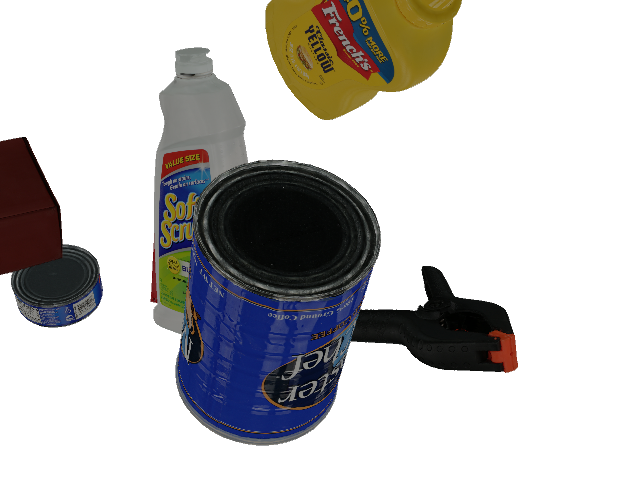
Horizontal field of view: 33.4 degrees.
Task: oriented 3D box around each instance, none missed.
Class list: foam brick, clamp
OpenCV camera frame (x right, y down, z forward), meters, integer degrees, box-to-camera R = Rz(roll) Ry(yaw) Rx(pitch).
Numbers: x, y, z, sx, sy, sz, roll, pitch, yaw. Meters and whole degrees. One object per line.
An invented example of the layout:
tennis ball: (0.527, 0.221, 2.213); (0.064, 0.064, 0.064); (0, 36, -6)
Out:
foam brick: (-0.213, -0.024, 0.730); (0.051, 0.053, 0.078); (-16, 50, -24)
clamp: (0.079, 0.066, 0.818); (0.120, 0.039, 0.172); (-25, 21, -18)

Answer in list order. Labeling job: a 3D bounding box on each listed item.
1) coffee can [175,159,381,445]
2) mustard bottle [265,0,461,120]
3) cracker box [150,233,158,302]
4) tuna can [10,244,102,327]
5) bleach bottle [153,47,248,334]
coffee can: (-0.029, 0.039, 0.621); (0.102, 0.103, 0.140); (0, -42, -13)
mustard bottle: (0.033, -0.141, 0.692); (0.058, 0.096, 0.192); (-29, 8, -26)
cracker box: (-0.166, -0.001, 1.616); (0.164, 0.214, 0.072); (9, 18, 9)
tuna can: (-0.259, 0.045, 1.053); (0.086, 0.034, 0.086); (0, 43, 0)
bleach bottle: (-0.105, -0.040, 0.919); (0.103, 0.251, 0.067); (13, 27, 34)
